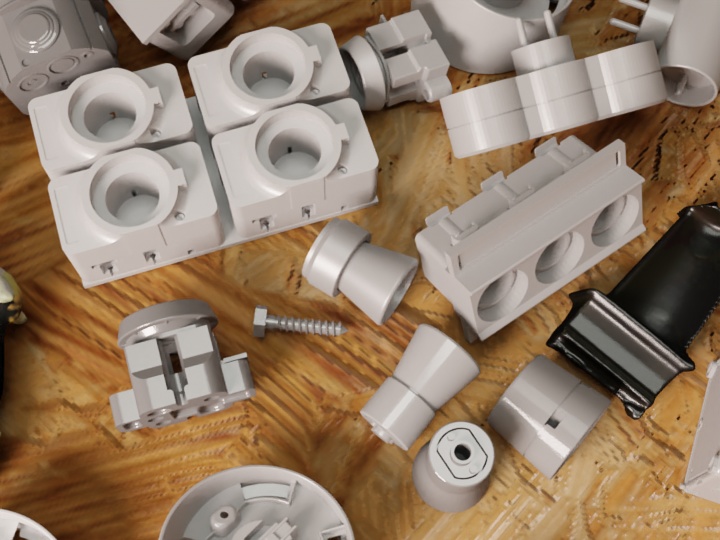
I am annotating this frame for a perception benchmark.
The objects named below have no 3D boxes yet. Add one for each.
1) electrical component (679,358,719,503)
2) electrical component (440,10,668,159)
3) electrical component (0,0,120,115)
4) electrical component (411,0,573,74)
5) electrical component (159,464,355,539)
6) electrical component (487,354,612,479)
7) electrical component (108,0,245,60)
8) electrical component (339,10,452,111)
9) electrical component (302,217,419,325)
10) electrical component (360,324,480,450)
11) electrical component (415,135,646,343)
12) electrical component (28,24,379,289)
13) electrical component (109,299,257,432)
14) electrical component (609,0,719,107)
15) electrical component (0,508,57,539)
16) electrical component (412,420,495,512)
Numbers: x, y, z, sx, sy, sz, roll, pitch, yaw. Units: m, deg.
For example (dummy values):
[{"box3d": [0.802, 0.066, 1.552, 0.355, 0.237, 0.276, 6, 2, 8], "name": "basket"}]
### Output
[{"box3d": [0.225, 0.083, 0.594, 0.061, 0.061, 0.096, 18, 70, 6], "name": "electrical component"}, {"box3d": [0.115, -0.122, 0.661, 0.138, 0.052, 0.073, -16, 95, -7], "name": "electrical component"}, {"box3d": [-0.189, -0.135, 0.660, 0.080, 0.080, 0.051, -22, 76, -9], "name": "electrical component"}, {"box3d": [0.089, -0.183, 0.703, 0.099, 0.064, 0.099, 6, 63, -12], "name": "electrical component"}, {"box3d": [-0.051, 0.152, 0.559, 0.099, 0.064, 0.099, 0, 57, 0], "name": "electrical component"}, {"box3d": [0.104, 0.080, 0.598, 0.047, 0.055, 0.055, 38, 73, 16], "name": "electrical component"}, {"box3d": [-0.139, -0.238, 0.688, 0.105, 0.060, 0.186, -42, 74, 11], "name": "electrical component"}, {"box3d": [0.019, -0.129, 0.679, 0.055, 0.048, 0.066, -21, 71, -17], "name": "electrical component"}, {"box3d": [0.000, 0.000, 0.631, 0.055, 0.045, 0.045, 30, 72, 10], "name": "electrical component"}, {"box3d": [0.031, 0.069, 0.608, 0.044, 0.044, 0.065, 38, 78, 12], "name": "electrical component"}, {"box3d": [0.098, -0.023, 0.627, 0.121, 0.078, 0.063, -33, 49, -12], "name": "electrical component"}, {"box3d": [-0.093, -0.072, 0.648, 0.186, 0.060, 0.105, -17, 71, -7], "name": "electrical component"}, {"box3d": [-0.103, 0.052, 0.603, 0.078, 0.058, 0.057, -15, 73, -6], "name": "electrical component"}, {"box3d": [0.201, -0.155, 0.693, 0.079, 0.043, 0.077, 21, 71, 7], "name": "electrical component"}, {"box3d": [-0.193, 0.174, 0.552, 0.099, 0.064, 0.099, 0, 70, -1], "name": "electrical component"}, {"box3d": [0.052, 0.105, 0.581, 0.044, 0.065, 0.044, 0, 70, -1], "name": "electrical component"}]
